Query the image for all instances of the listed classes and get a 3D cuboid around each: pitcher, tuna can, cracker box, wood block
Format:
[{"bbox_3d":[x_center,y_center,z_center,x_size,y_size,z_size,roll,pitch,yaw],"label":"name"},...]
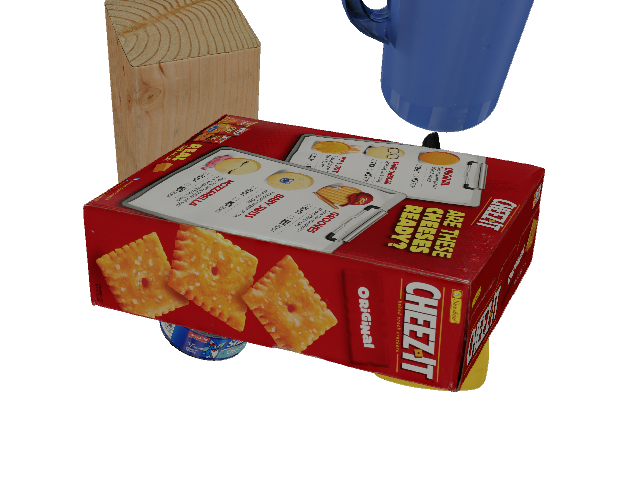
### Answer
[{"bbox_3d":[0.104,-0.204,0.873,0.149,0.144,0.243,29,-34,16],"label":"pitcher"},{"bbox_3d":[-0.103,0.070,0.975,0.086,0.034,0.086,15,34,-11],"label":"tuna can"},{"bbox_3d":[0.002,-0.002,0.604,0.214,0.072,0.164,12,28,20],"label":"cracker box"},{"bbox_3d":[-0.102,-0.073,0.793,0.090,0.206,0.090,-12,45,-17],"label":"wood block"}]

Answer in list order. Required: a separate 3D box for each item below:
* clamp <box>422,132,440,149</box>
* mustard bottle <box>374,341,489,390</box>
[{"bbox_3d":[0.123,-0.045,1.090,0.120,0.039,0.171,28,53,30],"label":"clamp"},{"bbox_3d":[0.098,0.025,0.866,0.096,0.192,0.058,7,18,6],"label":"mustard bottle"}]
